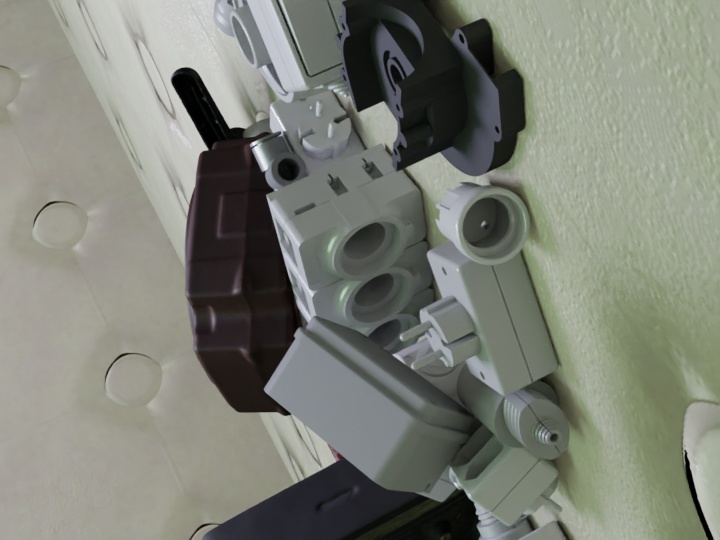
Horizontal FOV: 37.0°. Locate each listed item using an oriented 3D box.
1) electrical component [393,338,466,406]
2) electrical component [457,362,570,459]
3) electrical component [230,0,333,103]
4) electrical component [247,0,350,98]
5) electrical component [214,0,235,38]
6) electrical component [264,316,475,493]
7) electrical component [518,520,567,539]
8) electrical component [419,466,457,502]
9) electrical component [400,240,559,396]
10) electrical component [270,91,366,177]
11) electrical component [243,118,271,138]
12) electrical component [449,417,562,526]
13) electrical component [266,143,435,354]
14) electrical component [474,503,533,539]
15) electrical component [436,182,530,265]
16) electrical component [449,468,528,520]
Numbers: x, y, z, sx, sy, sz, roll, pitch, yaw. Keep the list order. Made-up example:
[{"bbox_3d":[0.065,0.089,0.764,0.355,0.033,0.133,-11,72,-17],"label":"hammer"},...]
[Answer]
[{"bbox_3d":[0.062,0.081,0.755,0.080,0.051,0.080,59,167,23],"label":"electrical component"},{"bbox_3d":[0.095,0.082,0.639,0.081,0.043,0.043,40,153,62],"label":"electrical component"},{"bbox_3d":[-0.051,-0.163,0.713,0.108,0.060,0.108,59,167,23],"label":"electrical component"},{"bbox_3d":[-0.023,-0.146,0.628,0.096,0.062,0.061,67,167,-14],"label":"electrical component"},{"bbox_3d":[-0.094,-0.212,0.849,0.040,0.040,0.046,61,161,14],"label":"electrical component"},{"bbox_3d":[0.007,0.084,0.679,0.113,0.057,0.078,35,-175,30],"label":"electrical component"},{"bbox_3d":[0.108,0.223,0.742,0.059,0.095,0.053,60,167,19],"label":"electrical component"},{"bbox_3d":[0.059,0.122,0.811,0.047,0.076,0.065,30,-163,-45],"label":"electrical component"},{"bbox_3d":[0.059,0.031,0.609,0.083,0.076,0.047,69,167,-18],"label":"electrical component"},{"bbox_3d":[-0.026,-0.096,0.776,0.083,0.047,0.075,61,167,14],"label":"electrical component"},{"bbox_3d":[-0.084,-0.110,1.016,0.061,0.035,0.035,62,168,1],"label":"electrical component"},{"bbox_3d":[0.101,0.132,0.693,0.077,0.047,0.065,38,-173,-23],"label":"electrical component"},{"bbox_3d":[0.000,0.000,0.758,0.061,0.089,0.150,54,164,39],"label":"electrical component"},{"bbox_3d":[0.108,0.196,0.815,0.078,0.040,0.040,64,168,1],"label":"electrical component"},{"bbox_3d":[0.063,-0.027,0.568,0.046,0.040,0.040,-138,25,-71],"label":"electrical component"},{"bbox_3d":[0.098,0.151,0.765,0.062,0.048,0.048,45,158,39],"label":"electrical component"}]
